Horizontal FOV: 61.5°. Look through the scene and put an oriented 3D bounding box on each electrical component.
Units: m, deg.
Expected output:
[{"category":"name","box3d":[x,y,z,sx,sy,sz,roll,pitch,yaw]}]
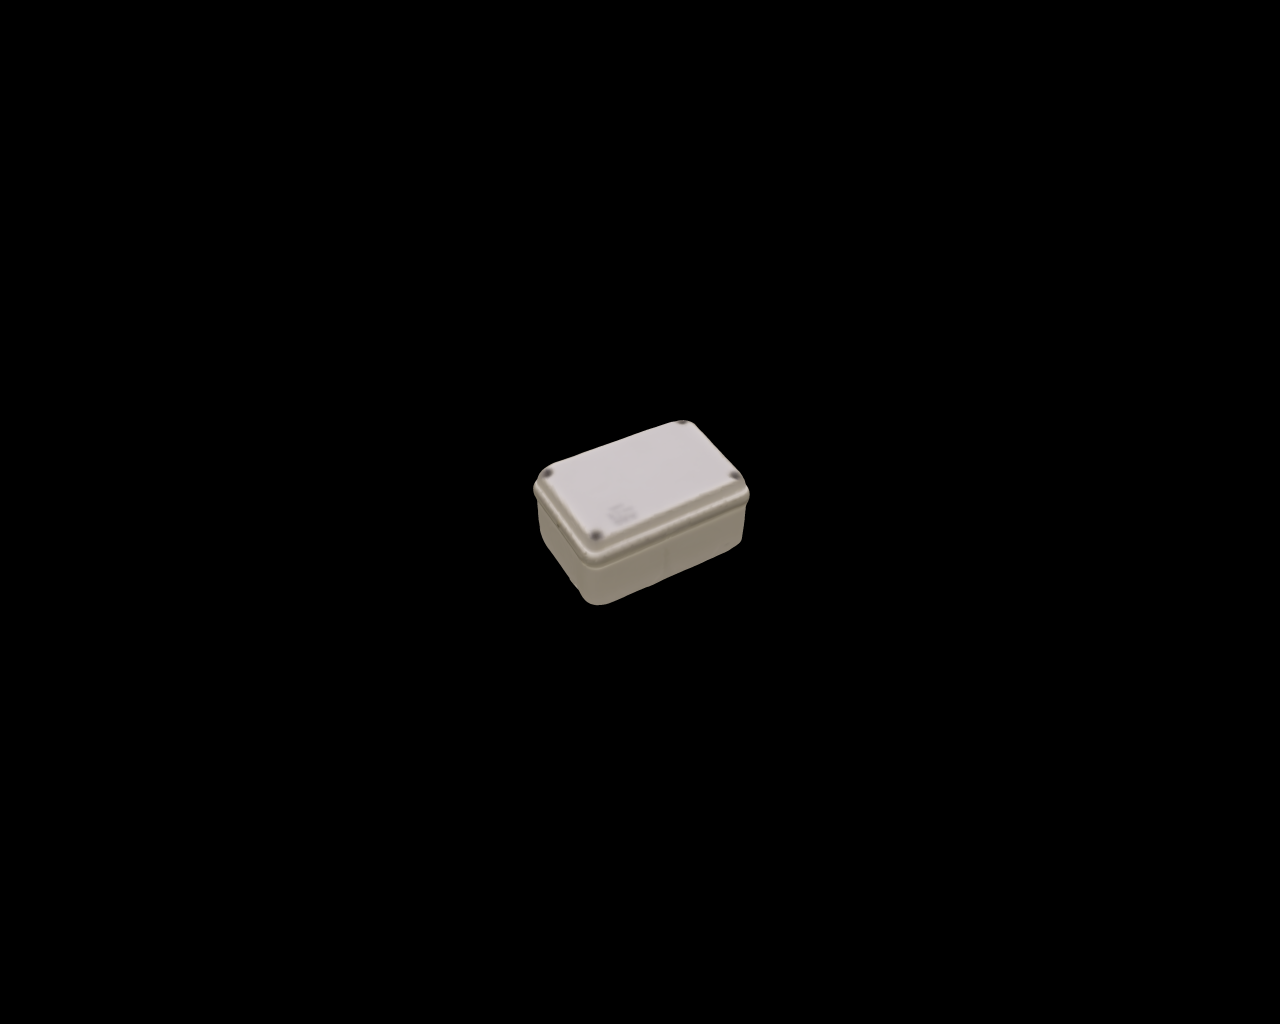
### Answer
[{"category":"electrical component","box3d":[0.001,-0.003,0.650,0.113,0.057,0.078,-22,49,-21]}]
